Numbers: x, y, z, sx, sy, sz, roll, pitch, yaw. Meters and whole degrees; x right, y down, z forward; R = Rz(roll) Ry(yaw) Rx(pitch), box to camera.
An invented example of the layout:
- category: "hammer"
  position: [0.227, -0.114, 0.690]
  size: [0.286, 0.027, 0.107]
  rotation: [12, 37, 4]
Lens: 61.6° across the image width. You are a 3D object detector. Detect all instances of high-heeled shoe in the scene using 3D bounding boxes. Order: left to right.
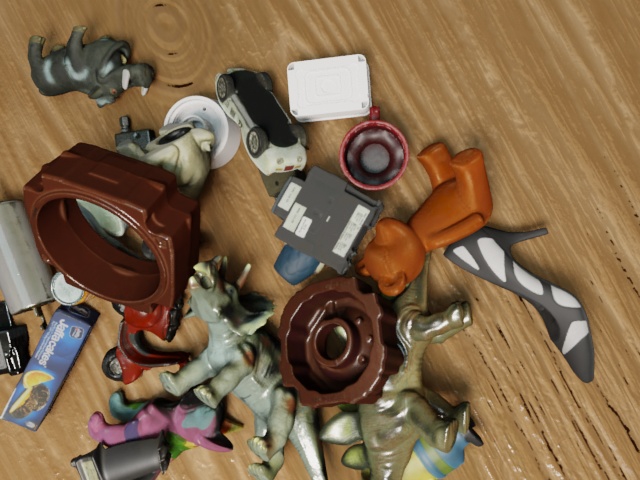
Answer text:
- category: "high-heeled shoe"
  position: [0.274, 0.093, 0.739]
  size: [0.145, 0.086, 0.248]
  rotation: [-19, 86, 12]

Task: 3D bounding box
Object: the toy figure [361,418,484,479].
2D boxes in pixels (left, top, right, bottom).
- category: "toy figure"
  position: [0.140, 0.310, 0.770]
  size: [0.180, 0.082, 0.089]
  rotation: [-42, 92, 10]

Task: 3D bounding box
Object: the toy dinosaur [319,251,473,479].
- category: "toy dinosaur"
  position: [0.099, 0.218, 0.729]
  size: [0.199, 0.105, 0.471]
  rotation: [1, 72, 31]

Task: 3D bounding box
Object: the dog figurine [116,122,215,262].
- category: "dog figurine"
  position: [-0.195, -0.056, 0.763]
  size: [0.172, 0.121, 0.190]
  rotation: [-8, 125, 26]

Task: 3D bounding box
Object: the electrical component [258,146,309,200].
- category: "electrical component"
  position: [-0.044, -0.099, 0.792]
  size: [0.078, 0.045, 0.102]
  rotation: [-28, 87, 37]

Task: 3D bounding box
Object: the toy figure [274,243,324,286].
- category: "toy figure"
  position: [-0.003, -0.003, 0.781]
  size: [0.154, 0.058, 0.064]
  rotation: [-47, 116, 4]

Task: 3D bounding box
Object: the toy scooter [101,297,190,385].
- category: "toy scooter"
  position: [-0.252, 0.142, 0.819]
  size: [0.135, 0.075, 0.183]
  rotation: [14, 98, 7]

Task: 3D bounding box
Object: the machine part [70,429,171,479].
- category: "machine part"
  position: [-0.272, 0.314, 0.746]
  size: [0.139, 0.039, 0.084]
  rotation: [-23, 87, 6]

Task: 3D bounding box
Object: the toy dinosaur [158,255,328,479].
- category: "toy dinosaur"
  position: [-0.078, 0.203, 0.772]
  size: [0.131, 0.192, 0.404]
  rotation: [-19, 113, 51]

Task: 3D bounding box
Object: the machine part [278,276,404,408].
- category: "machine part"
  position: [0.024, 0.135, 0.709]
  size: [0.179, 0.056, 0.179]
  rotation: [-12, 68, 31]

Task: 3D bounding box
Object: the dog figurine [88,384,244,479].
- category: "dog figurine"
  position: [-0.231, 0.309, 0.812]
  size: [0.219, 0.108, 0.191]
  rotation: [4, 93, 5]

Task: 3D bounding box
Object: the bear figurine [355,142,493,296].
- category: "bear figurine"
  position: [0.127, -0.027, 0.714]
  size: [0.196, 0.120, 0.131]
  rotation: [-30, 114, -8]

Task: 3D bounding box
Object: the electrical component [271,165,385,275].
- category: "electrical component"
  position: [0.003, -0.032, 0.727]
  size: [0.134, 0.058, 0.115]
  rotation: [31, 88, 14]

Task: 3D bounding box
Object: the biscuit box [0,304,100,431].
- category: "biscuit box"
  position: [-0.423, 0.196, 0.848]
  size: [0.059, 0.063, 0.202]
  rotation: [28, 97, -12]

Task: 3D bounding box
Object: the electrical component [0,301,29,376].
- category: "electrical component"
  position: [-0.518, 0.162, 0.872]
  size: [0.075, 0.048, 0.119]
  rotation: [-9, 94, 8]

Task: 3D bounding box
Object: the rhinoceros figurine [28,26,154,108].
- category: "rhinoceros figurine"
  position: [-0.346, -0.256, 0.808]
  size: [0.190, 0.073, 0.112]
  rotation: [0, 92, 8]

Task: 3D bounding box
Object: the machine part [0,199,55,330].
- category: "machine part"
  position: [-0.474, 0.027, 0.843]
  size: [0.079, 0.079, 0.243]
  rotation: [-22, 91, 9]

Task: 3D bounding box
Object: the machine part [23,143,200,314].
- category: "machine part"
  position: [-0.262, -0.008, 0.689]
  size: [0.201, 0.087, 0.201]
  rotation: [19, 135, 5]

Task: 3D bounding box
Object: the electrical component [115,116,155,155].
- category: "electrical component"
  position: [-0.282, -0.147, 0.831]
  size: [0.063, 0.021, 0.094]
  rotation: [-8, 92, 8]

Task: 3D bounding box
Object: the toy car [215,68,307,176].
- category: "toy car"
  position: [-0.084, -0.170, 0.747]
  size: [0.073, 0.056, 0.202]
  rotation: [-13, 56, -29]
